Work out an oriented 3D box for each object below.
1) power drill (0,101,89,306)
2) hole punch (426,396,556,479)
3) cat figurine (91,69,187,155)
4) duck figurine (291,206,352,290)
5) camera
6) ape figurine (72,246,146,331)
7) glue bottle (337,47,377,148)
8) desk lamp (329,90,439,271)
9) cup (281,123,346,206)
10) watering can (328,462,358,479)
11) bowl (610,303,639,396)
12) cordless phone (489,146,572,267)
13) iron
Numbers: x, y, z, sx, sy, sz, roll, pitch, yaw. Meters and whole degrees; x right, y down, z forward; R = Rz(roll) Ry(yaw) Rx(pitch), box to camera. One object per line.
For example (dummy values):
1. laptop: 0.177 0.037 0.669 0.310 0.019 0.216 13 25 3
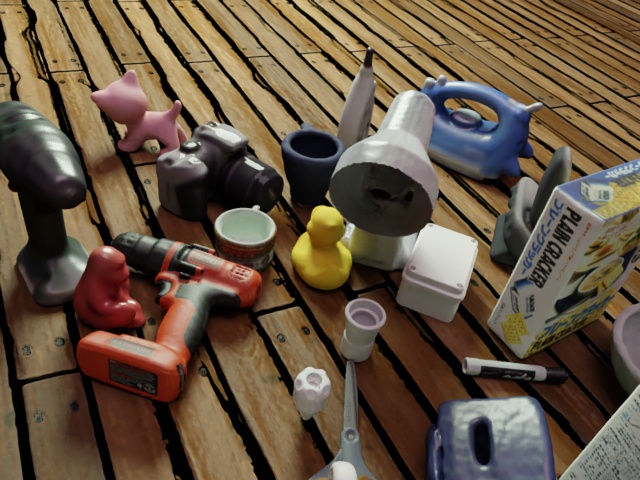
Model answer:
1. power drill: -0.285 -0.036 0.598 0.076 0.208 0.229 -22 50 -32
2. hole punch: 0.149 0.198 0.517 0.101 0.091 0.108 11 40 0
3. cat figurine: -0.267 -0.191 0.853 0.128 0.118 0.067 7 40 -5
4. duck figurine: 0.007 0.003 0.715 0.077 0.086 0.104 0 41 -13
5. camera: -0.128 -0.091 0.782 0.136 0.101 0.143 30 44 21
6. ape figurine: -0.223 0.047 0.606 0.076 0.092 0.077 5 41 -7
7. glue bottle: 0.066 -0.230 0.931 0.037 0.173 0.078 24 42 15
8. desk lamp: 0.084 -0.064 0.711 0.118 0.213 0.203 17 41 8
9. cup: -0.017 -0.107 0.830 0.092 0.095 0.117 -2 42 -14
10. watering can: 0.023 0.228 0.373 0.101 0.194 0.172 -11 45 -24
11. bowl: 0.397 0.153 0.639 0.167 0.075 0.167 7 40 -5
12. cordless phone: 0.306 -0.056 0.776 0.094 0.185 0.148 17 40 7
13. iron: 0.241 -0.208 0.972 0.257 0.141 0.119 27 43 18
